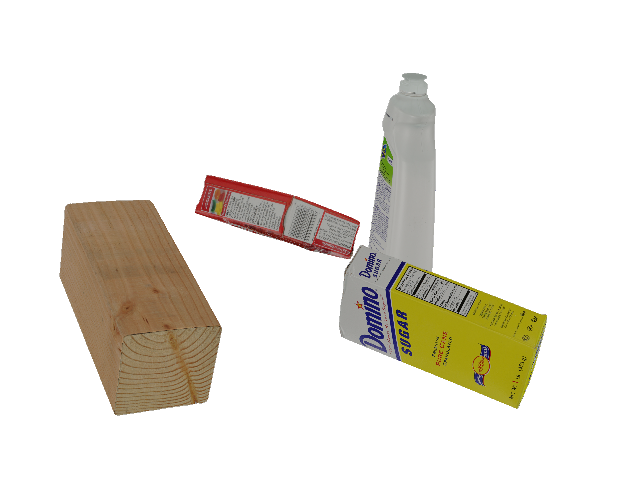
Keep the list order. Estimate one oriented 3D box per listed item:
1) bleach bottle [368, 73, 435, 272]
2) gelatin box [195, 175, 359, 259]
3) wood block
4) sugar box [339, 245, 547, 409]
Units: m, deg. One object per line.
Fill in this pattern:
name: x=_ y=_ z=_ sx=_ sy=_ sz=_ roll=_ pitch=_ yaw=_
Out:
bleach bottle: x=0.099 y=-0.063 z=1.222 sx=0.068 sy=0.251 sz=0.103 roll=-3 pitch=23 yaw=-15
gelatin box: x=-0.027 y=-0.015 z=0.710 sx=0.073 sy=0.030 sz=0.089 roll=16 pitch=-2 yaw=33
wood block: x=-0.173 y=0.055 z=0.994 sx=0.090 sy=0.091 sz=0.206 roll=-4 pitch=36 yaw=-27
sugar box: x=0.104 y=0.076 z=0.938 sx=0.176 sy=0.093 sz=0.048 roll=19 pitch=48 yaw=15
